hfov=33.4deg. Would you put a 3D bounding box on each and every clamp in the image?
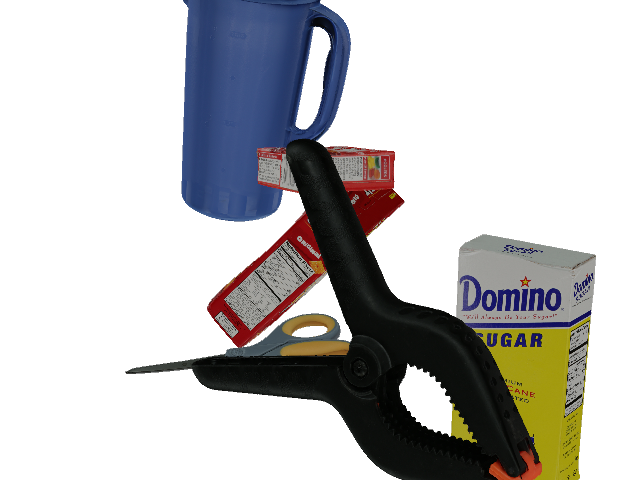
[{"bbox_3d":[0.029,0.053,0.564,0.210,0.165,0.036,30,24,28],"label":"clamp"}]

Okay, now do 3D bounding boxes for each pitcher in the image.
[{"bbox_3d":[-0.070,-0.145,1.099,0.144,0.243,0.149,-5,28,-27],"label":"pitcher"}]

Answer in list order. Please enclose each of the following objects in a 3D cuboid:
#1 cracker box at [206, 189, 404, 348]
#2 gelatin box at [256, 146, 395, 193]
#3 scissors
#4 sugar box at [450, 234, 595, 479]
[{"bbox_3d":[-0.019,0.016,1.260,0.214,0.072,0.164,-43,-2,30],"label":"cracker box"},{"bbox_3d":[0.002,-0.053,0.771,0.073,0.030,0.089,-3,8,-23],"label":"gelatin box"},{"bbox_3d":[-0.064,0.094,0.949,0.202,0.016,0.096,1,28,3],"label":"scissors"},{"bbox_3d":[0.145,0.090,0.781,0.093,0.176,0.048,11,21,36],"label":"sugar box"}]
